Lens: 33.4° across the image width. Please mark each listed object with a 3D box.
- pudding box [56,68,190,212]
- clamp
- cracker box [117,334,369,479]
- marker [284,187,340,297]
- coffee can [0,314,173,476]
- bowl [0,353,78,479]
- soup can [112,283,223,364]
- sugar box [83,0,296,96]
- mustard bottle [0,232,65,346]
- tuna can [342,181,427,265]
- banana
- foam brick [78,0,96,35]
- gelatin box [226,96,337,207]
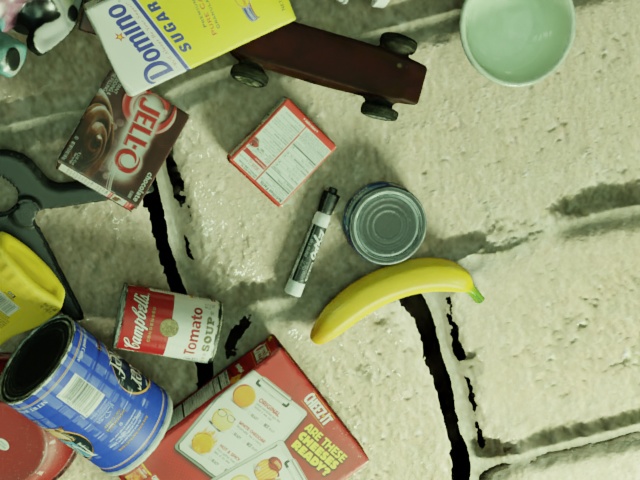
[{"bbox_3d":[-0.194,-0.098,1.048,0.090,0.039,0.113,30,75,-13],"label":"pudding box"},{"bbox_3d":[-0.282,-0.037,1.063,0.209,0.036,0.164,35,93,-17],"label":"clamp"},{"bbox_3d":[-0.083,0.229,1.131,0.213,0.072,0.164,-37,105,-2],"label":"cracker box"},{"bbox_3d":[-0.007,0.001,1.124,0.020,0.020,0.121,20,97,-13],"label":"marker"},{"bbox_3d":[-0.231,0.154,1.057,0.103,0.103,0.140,-45,121,1],"label":"coffee can"},{"bbox_3d":[-0.325,0.201,1.094,0.162,0.055,0.162,-2,102,-9],"label":"bowl"},{"bbox_3d":[-0.157,0.086,1.092,0.102,0.068,0.068,11,99,-12],"label":"soup can"},{"bbox_3d":[-0.121,-0.213,0.998,0.176,0.048,0.093,-28,114,-7],"label":"sugar box"},{"bbox_3d":[-0.351,0.079,1.051,0.192,0.058,0.096,-35,117,14],"label":"mustard bottle"},{"bbox_3d":[0.068,-0.017,1.125,0.086,0.034,0.086,-2,101,-9],"label":"tuna can"},{"bbox_3d":[0.081,0.059,1.141,0.197,0.037,0.069,-13,101,-7],"label":"banana"},{"bbox_3d":[-0.199,-0.234,1.030,0.051,0.053,0.078,13,100,-12],"label":"foam brick"},{"bbox_3d":[-0.040,-0.090,1.096,0.073,0.030,0.089,43,92,-16],"label":"gelatin box"}]
